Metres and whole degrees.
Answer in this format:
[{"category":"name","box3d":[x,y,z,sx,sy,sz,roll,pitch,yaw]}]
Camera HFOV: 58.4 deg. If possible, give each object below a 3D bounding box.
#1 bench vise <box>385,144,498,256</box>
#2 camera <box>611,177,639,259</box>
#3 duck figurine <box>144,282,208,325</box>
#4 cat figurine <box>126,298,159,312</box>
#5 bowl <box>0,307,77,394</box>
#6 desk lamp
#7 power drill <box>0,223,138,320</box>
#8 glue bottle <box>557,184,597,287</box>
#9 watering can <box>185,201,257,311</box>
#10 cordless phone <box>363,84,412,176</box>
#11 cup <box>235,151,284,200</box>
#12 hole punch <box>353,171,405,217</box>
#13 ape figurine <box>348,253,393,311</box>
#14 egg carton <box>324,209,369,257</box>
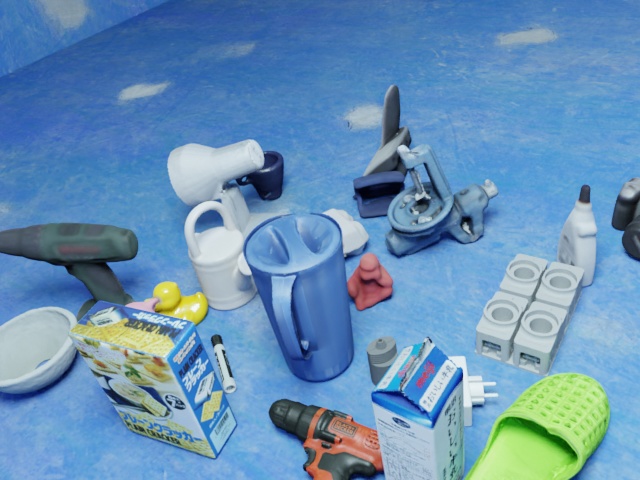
[{"category":"bench vise","box3d":[0.204,-0.088,1.009,0.208,0.220,0.121,-27,40,-19]},{"category":"camera","box3d":[0.551,-0.039,0.952,0.137,0.101,0.142,-32,42,-25]},{"category":"duck figurine","box3d":[-0.251,0.108,0.987,0.104,0.086,0.077,-20,38,-11]},{"category":"cat figurine","box3d":[-0.314,0.148,0.926,0.128,0.118,0.067,-18,38,-8]},{"category":"bowl","box3d":[-0.469,0.193,0.944,0.167,0.075,0.167,-7,37,6]},{"category":"desk lamp","box3d":[-0.171,-0.096,1.123,0.203,0.214,0.118,-2,38,13]},{"category":"power drill","box3d":[-0.417,0.056,0.997,0.229,0.209,0.075,-10,37,2]},{"category":"glue bottle","box3d":[0.407,-0.012,0.895,0.037,0.173,0.078,-11,37,1]},{"category":"watering can","box3d":[-0.169,0.021,0.988,0.172,0.194,0.101,7,41,23]},{"category":"cordless phone","box3d":[0.141,-0.226,1.232,0.094,0.185,0.148,5,40,21]},{"category":"cup","box3d":[-0.126,-0.129,1.252,0.118,0.095,0.091,-34,43,-26]},{"category":"hole punch","box3d":[0.118,-0.110,1.166,0.108,0.091,0.101,-9,37,4]},{"category":"ape figurine","box3d":[0.083,0.062,0.953,0.077,0.092,0.076,5,40,20]},{"category":"egg carton","box3d":[0.010,0.004,1.066,0.150,0.069,0.107,-26,40,-18]}]
